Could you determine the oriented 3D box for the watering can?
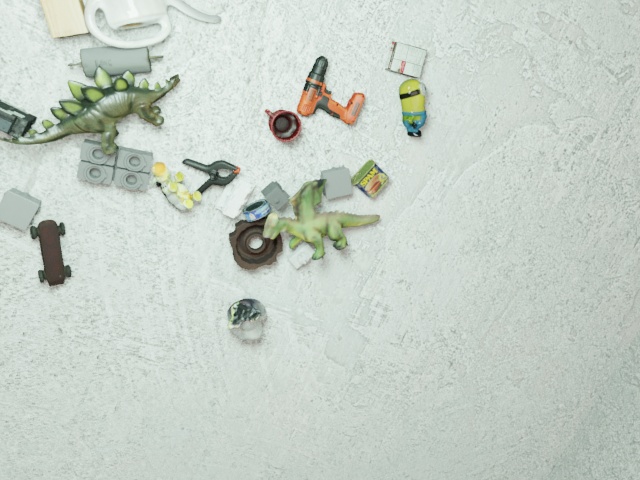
[{"bbox_3d":[-0.445,-0.629,1.343,0.351,0.104,0.221,-24,110,-25],"label":"watering can"}]

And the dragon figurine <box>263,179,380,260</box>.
[{"bbox_3d":[0.005,-0.082,1.625,0.413,0.124,0.237,-26,129,-19],"label":"dragon figurine"}]

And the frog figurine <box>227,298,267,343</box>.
[{"bbox_3d":[-0.238,0.269,1.726,0.138,0.124,0.156,-37,152,-10],"label":"frog figurine"}]
